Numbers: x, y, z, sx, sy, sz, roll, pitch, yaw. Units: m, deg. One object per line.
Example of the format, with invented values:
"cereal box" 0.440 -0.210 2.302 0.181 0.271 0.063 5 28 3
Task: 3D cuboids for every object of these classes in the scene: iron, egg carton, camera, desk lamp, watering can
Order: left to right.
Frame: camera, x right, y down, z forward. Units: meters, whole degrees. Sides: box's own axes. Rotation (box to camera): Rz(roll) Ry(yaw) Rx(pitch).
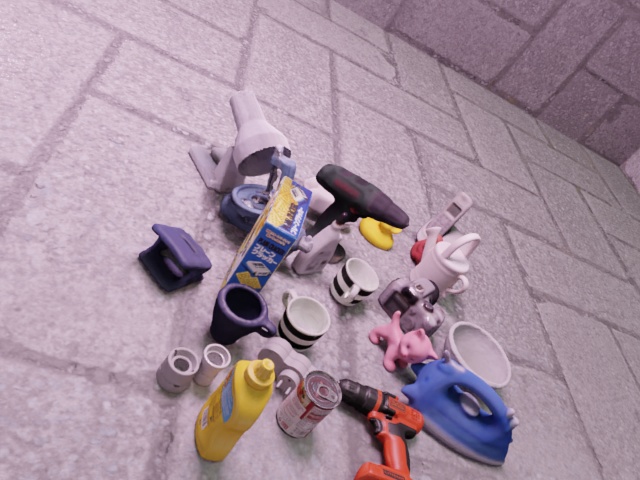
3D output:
"desk lamp" -0.173 -0.200 1.237 0.118 0.213 0.203 -5 52 -44
"egg carton" 0.023 -0.092 1.408 0.151 0.069 0.107 23 37 -19
"camera" 0.230 0.139 1.291 0.137 0.100 0.143 -17 61 -50
"watering can" 0.306 0.045 1.385 0.172 0.194 0.101 46 35 13
"iron" 0.289 0.320 1.095 0.258 0.141 0.119 37 34 1

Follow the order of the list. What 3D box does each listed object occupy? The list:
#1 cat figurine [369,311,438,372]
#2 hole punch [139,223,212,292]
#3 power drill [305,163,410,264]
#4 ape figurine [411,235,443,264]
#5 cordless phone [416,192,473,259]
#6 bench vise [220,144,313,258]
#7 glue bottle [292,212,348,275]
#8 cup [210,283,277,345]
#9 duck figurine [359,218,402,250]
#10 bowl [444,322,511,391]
"cat figurine" 0.174 0.204 1.152 0.067 0.117 0.127 0 48 -41
"hole punch" -0.250 0.021 1.019 0.108 0.091 0.101 48 36 16
"power drill" 0.064 -0.050 1.272 0.229 0.208 0.076 44 35 11
"ape figurine" 0.283 0.023 1.481 0.078 0.092 0.076 6 44 -36
"cordless phone" 0.360 -0.025 1.521 0.147 0.185 0.094 45 35 13
"bench vise" -0.081 -0.074 1.164 0.207 0.219 0.121 32 35 -6
"glue bottle" 0.011 0.004 1.194 0.078 0.173 0.037 -4 51 -43
"cup" -0.136 0.142 0.974 0.118 0.095 0.092 37 34 0
"duck figurine" 0.158 -0.036 1.446 0.104 0.086 0.078 37 34 1
"bowl" 0.330 0.266 1.253 0.168 0.074 0.167 23 37 -18
